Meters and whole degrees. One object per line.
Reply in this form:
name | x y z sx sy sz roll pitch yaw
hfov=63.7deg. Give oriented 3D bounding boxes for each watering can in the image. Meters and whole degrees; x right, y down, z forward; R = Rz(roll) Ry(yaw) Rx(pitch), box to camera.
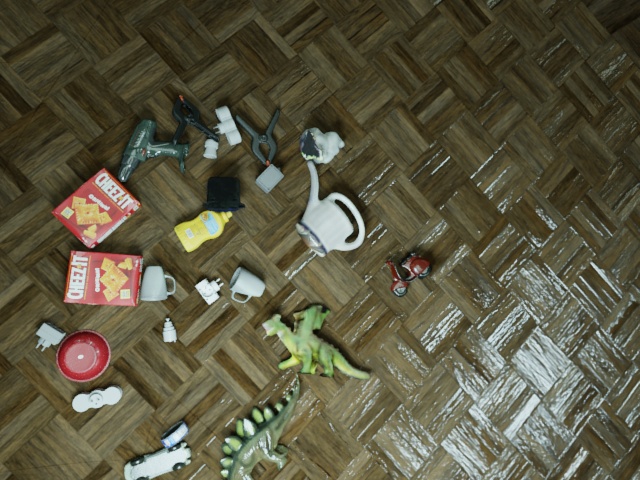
watering can | 0.006 -0.091 1.817 0.226 0.103 0.347 -41 93 -14

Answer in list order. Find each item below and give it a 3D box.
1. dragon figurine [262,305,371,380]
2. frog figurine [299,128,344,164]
dragon figurine | -0.008 0.341 1.762 0.409 0.121 0.246 12 72 -21
frog figurine | 0.005 -0.348 1.873 0.138 0.120 0.162 52 39 6
